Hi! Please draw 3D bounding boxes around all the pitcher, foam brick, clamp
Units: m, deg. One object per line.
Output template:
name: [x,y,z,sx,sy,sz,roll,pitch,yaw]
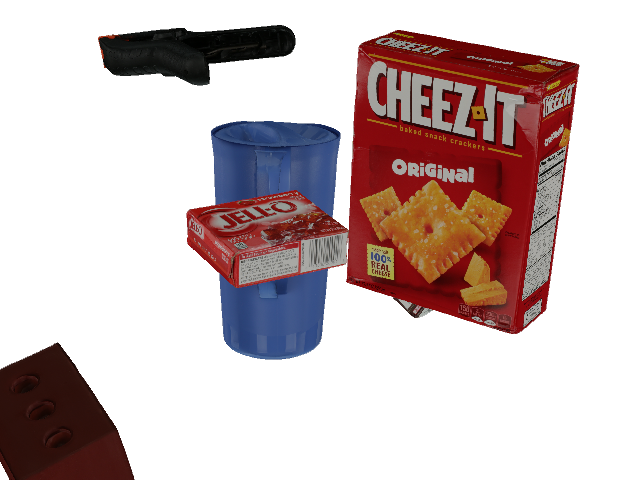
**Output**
pitcher: [-0.050,0.001,1.119,0.148,0.243,0.145,-15,24,-42]
foam brick: [-0.135,0.101,0.537,0.053,0.051,0.078,-26,42,-23]
clamp: [-0.108,-0.155,0.868,0.172,0.039,0.120,16,25,42]

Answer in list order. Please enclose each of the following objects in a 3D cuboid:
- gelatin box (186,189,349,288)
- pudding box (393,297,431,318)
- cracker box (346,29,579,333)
gelatin box: [-0.037,-0.003,0.725,0.089,0.030,0.073,-11,30,-28]
pudding box: [0.142,0.030,1.159,0.113,0.039,0.090,-25,-25,-46]
cracker box: [0.107,-0.047,0.863,0.164,0.214,0.072,17,29,30]
